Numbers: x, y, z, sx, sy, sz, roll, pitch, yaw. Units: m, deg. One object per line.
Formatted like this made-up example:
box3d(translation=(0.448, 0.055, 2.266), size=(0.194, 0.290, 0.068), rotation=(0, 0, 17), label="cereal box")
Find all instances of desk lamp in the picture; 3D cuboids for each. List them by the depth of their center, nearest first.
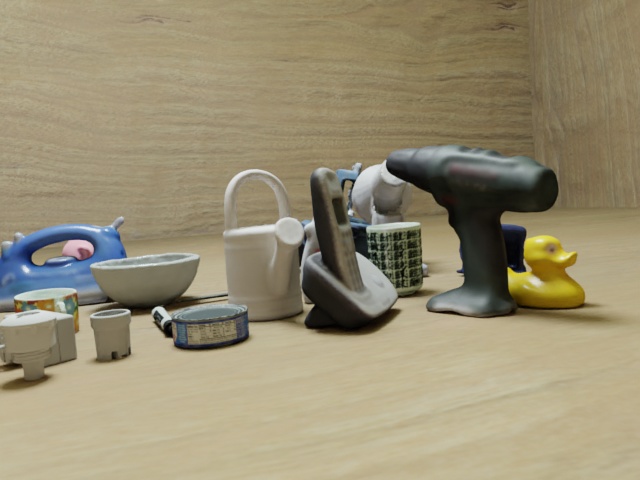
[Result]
box3d(translation=(0.133, -0.045, 1.083), size=(0.118, 0.213, 0.203), rotation=(-4, 4, -5), label="desk lamp")

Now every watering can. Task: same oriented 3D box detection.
box3d(translation=(-0.073, 0.003, 0.758), size=(0.172, 0.194, 0.101), rotation=(0, 6, 39), label="watering can")

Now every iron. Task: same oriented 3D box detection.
box3d(translation=(-0.448, 0.039, 0.974), size=(0.259, 0.141, 0.118), rotation=(-5, 5, -18), label="iron")

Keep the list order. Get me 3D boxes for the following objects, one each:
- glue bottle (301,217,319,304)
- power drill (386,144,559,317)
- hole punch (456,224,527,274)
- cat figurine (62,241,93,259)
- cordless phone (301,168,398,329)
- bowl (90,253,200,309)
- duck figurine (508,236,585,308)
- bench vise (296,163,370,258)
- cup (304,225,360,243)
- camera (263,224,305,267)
box3d(translation=(0.008, 0.003, 0.830), size=(0.078, 0.173, 0.037), rotation=(-5, 5, -8), label="glue bottle")
box3d(translation=(0.176, -0.017, 0.707), size=(0.076, 0.208, 0.228), rotation=(-8, 6, -44), label="power drill")
box3d(translation=(0.280, 0.017, 0.944), size=(0.108, 0.091, 0.101), rotation=(-3, 4, 9), label="hole punch")
box3d(translation=(-0.472, 0.041, 1.129), size=(0.067, 0.118, 0.127), rotation=(-5, 5, -15), label="cat figurine")
box3d(translation=(0.034, 0.006, 0.692), size=(0.094, 0.185, 0.148), rotation=(-2, 5, 20), label="cordless phone")
box3d(translation=(-0.269, 0.066, 0.899), size=(0.167, 0.075, 0.167), rotation=(-4, 4, 1), label="bowl")
box3d(translation=(0.275, 0.037, 0.717), size=(0.104, 0.086, 0.078), rotation=(0, 6, 43), label="duck figurine")
box3d(translation=(0.032, -0.054, 1.249), size=(0.207, 0.220, 0.121), rotation=(-4, 4, -2), label="bench vise")
box3d(translation=(0.025, 0.017, 1.154), size=(0.118, 0.095, 0.091), rotation=(-5, 5, -15), label="cup")
box3d(translation=(-0.099, 0.019, 1.199), size=(0.143, 0.101, 0.136), rotation=(-7, 5, -31), label="camera")
